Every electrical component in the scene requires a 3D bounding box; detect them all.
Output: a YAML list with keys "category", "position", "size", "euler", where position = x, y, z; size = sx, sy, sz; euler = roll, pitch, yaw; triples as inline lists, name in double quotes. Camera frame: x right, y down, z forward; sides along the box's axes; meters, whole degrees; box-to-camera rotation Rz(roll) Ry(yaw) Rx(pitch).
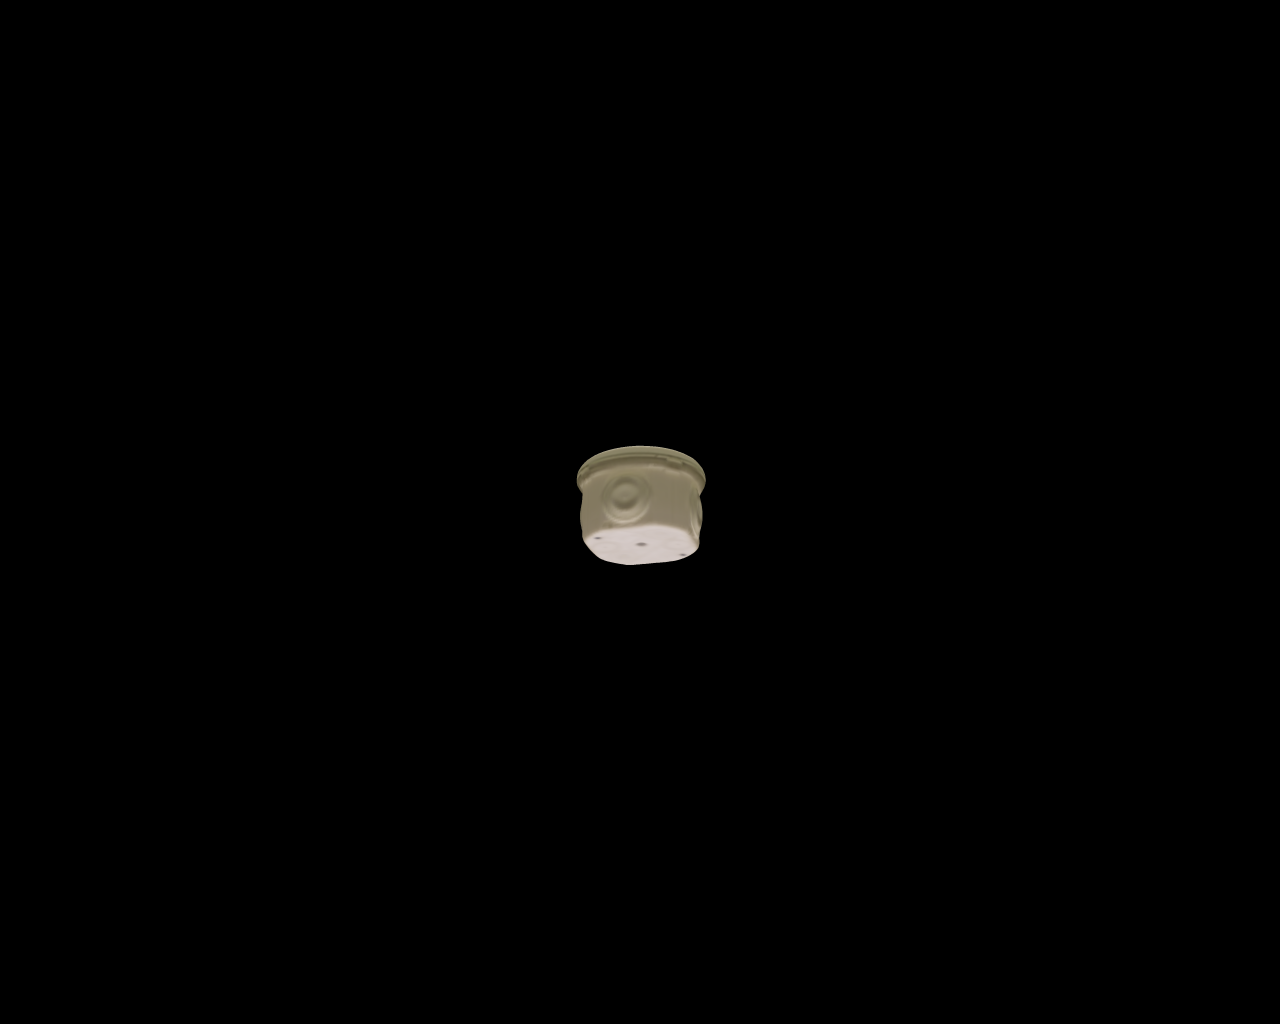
- category: "electrical component"
  position: [0.001, -0.003, 0.650]
  size: [0.080, 0.051, 0.080]
  euler: [0, -23, 0]
